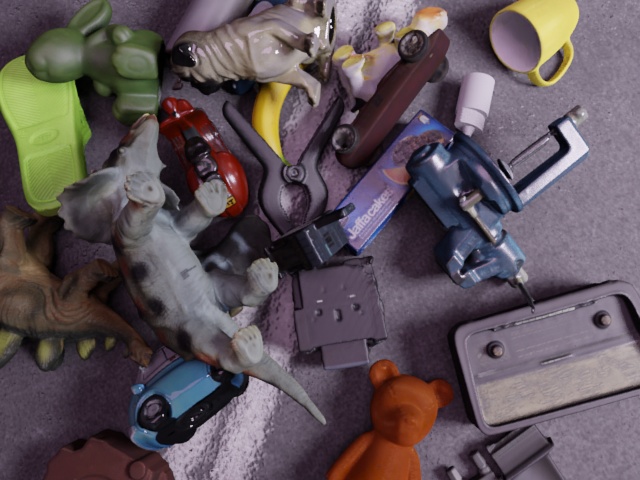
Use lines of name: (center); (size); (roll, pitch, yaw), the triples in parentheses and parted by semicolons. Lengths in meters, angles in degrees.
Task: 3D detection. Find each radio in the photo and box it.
radio: (0.277, 0.137, 0.646); (0.230, 0.073, 0.131); (-16, 79, 1)

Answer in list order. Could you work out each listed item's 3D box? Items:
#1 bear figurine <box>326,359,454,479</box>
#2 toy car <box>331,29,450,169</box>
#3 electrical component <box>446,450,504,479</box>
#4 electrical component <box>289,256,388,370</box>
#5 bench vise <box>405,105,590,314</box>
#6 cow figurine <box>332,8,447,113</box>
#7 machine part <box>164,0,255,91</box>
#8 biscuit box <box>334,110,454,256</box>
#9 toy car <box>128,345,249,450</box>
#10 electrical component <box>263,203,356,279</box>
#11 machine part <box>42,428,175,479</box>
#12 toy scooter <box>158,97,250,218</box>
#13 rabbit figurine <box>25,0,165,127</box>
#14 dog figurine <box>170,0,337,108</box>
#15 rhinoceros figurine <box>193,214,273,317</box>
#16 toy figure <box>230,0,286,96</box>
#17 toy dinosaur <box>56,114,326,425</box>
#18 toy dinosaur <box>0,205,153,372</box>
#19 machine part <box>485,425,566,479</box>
bear figurine: (0.085, 0.247, 0.617); (0.120, 0.132, 0.195); (23, 88, 0)
toy car: (0.087, -0.178, 0.683); (0.053, 0.089, 0.202); (46, 110, 29)
electrical component: (0.196, 0.308, 0.648); (0.063, 0.021, 0.094); (-31, 79, -2)
electrical component: (0.025, 0.094, 0.683); (0.115, 0.058, 0.134); (-12, 79, 4)
bench vise: (0.228, -0.057, 0.644); (0.240, 0.129, 0.223); (-39, 94, 8)
cow figurine: (0.104, -0.240, 0.725); (0.167, 0.098, 0.068); (-30, 42, -6)
machine part: (-0.148, -0.316, 0.761); (0.079, 0.079, 0.243); (24, 84, 8)
biscuit box: (0.090, -0.072, 0.705); (0.063, 0.059, 0.202); (40, 85, 10)
toy car: (-0.171, 0.174, 0.663); (0.162, 0.109, 0.103); (-39, 62, -12)
electrical component: (-0.001, -0.002, 0.640); (0.119, 0.075, 0.047); (-22, 101, 34)
machine part: (-0.272, 0.330, 0.664); (0.179, 0.056, 0.179); (-1, 80, 6)
toy scooter: (-0.157, -0.117, 0.696); (0.075, 0.135, 0.184); (-29, 80, -3)
rabbit figurine: (-0.300, -0.253, 0.724); (0.170, 0.121, 0.159); (5, 57, -14)
dog figurine: (-0.082, -0.261, 0.694); (0.191, 0.121, 0.172); (10, 43, 10)
rhinoceros figurine: (-0.137, 0.044, 0.696); (0.190, 0.073, 0.112); (-40, 81, -3)
toy figure: (-0.089, -0.279, 0.761); (0.064, 0.057, 0.154); (22, 82, 45)
toy dinosaur: (-0.157, 0.048, 0.603); (0.131, 0.192, 0.404); (-27, 91, -45)
toy dinosaur: (-0.406, 0.055, 0.702); (0.472, 0.105, 0.198); (28, 87, 18)
machine part: (0.265, 0.287, 0.637); (0.084, 0.039, 0.139); (-30, 78, -11)
